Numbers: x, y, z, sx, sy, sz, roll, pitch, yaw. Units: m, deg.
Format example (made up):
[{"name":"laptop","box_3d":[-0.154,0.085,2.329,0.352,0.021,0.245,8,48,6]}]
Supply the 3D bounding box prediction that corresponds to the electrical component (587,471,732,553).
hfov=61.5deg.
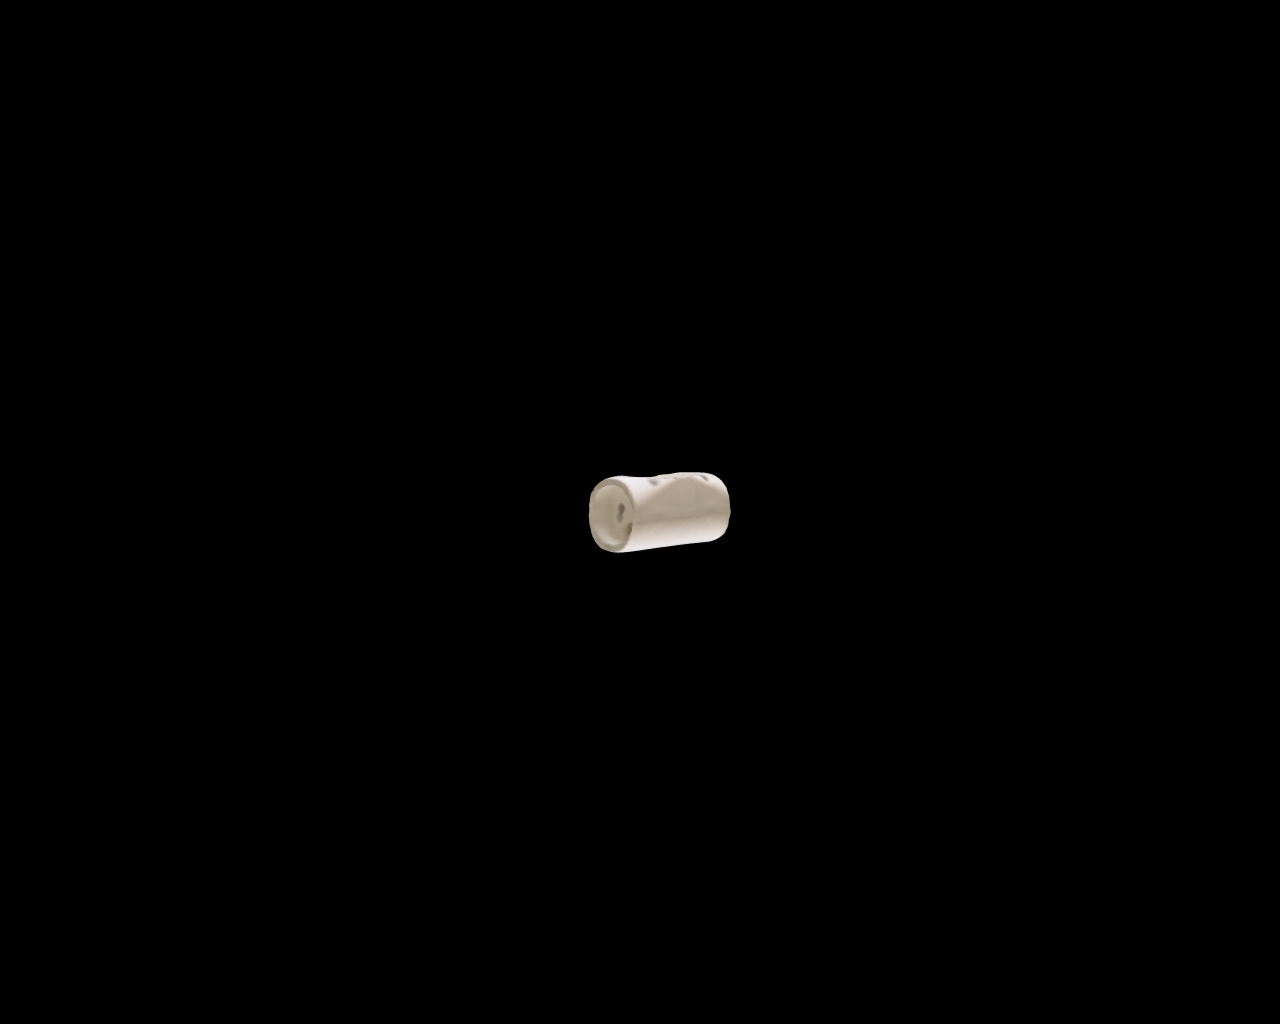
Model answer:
[{"name":"electrical component","box_3d":[0.001,-0.003,0.650,0.077,0.044,0.079,-5,8,-40]}]
